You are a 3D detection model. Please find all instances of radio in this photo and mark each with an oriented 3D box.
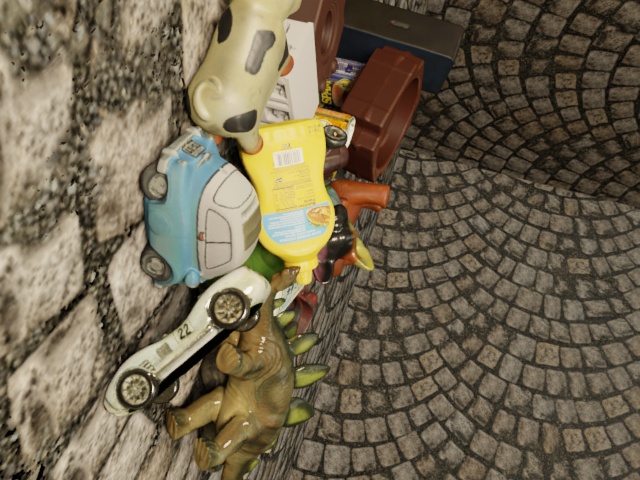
[{"bbox_3d":[0.139,-0.361,1.003,0.131,0.230,0.073,83,28,-75],"label":"radio"}]

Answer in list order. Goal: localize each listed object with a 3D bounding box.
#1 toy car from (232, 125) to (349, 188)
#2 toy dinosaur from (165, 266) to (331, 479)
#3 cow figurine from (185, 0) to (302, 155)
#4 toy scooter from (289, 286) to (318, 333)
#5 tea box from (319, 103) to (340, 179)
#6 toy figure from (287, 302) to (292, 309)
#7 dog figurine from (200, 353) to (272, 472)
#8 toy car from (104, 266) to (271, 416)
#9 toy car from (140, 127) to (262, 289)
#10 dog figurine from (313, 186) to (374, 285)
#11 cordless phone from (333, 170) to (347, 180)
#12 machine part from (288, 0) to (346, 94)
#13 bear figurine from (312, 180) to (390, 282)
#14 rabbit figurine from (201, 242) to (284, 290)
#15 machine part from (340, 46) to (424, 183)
[{"bbox_3d":[-0.040,-0.091,0.700,0.202,0.053,0.089,-22,152,-38],"label":"toy car"},{"bbox_3d":[-0.092,0.223,0.714,0.198,0.105,0.470,-5,127,-42],"label":"toy dinosaur"},{"bbox_3d":[-0.071,-0.193,0.521,0.127,0.086,0.195,58,53,-79],"label":"cow figurine"},{"bbox_3d":[-0.061,0.156,1.081,0.184,0.075,0.135,-50,159,-32],"label":"toy scooter"},{"bbox_3d":[0.023,-0.213,1.052,0.098,0.068,0.170,95,13,-48],"label":"tea box"},{"bbox_3d":[-0.094,0.125,0.972,0.154,0.058,0.064,-45,143,-62],"label":"toy figure"},{"bbox_3d":[-0.149,0.259,0.816,0.190,0.121,0.172,62,40,-56],"label":"dog figurine"},{"bbox_3d":[-0.133,0.104,0.548,0.202,0.056,0.073,-41,168,-3],"label":"toy car"},{"bbox_3d":[-0.108,-0.022,0.522,0.109,0.103,0.161,-63,167,-53],"label":"toy car"},{"bbox_3d":[-0.002,-0.003,0.831,0.191,0.108,0.219,93,-24,-43],"label":"dog figurine"},{"bbox_3d":[0.016,-0.136,1.168,0.184,0.089,0.146,-80,178,-53],"label":"cordless phone"},{"bbox_3d":[-0.008,-0.302,0.774,0.179,0.056,0.179,14,90,-79],"label":"machine part"},{"bbox_3d":[0.051,-0.012,1.013,0.120,0.132,0.195,103,-5,-84],"label":"bear figurine"},{"bbox_3d":[-0.102,0.030,0.703,0.170,0.121,0.159,-20,135,-56],"label":"rabbit figurine"},{"bbox_3d":[0.103,-0.221,0.957,0.201,0.087,0.201,-60,168,-12],"label":"machine part"}]
